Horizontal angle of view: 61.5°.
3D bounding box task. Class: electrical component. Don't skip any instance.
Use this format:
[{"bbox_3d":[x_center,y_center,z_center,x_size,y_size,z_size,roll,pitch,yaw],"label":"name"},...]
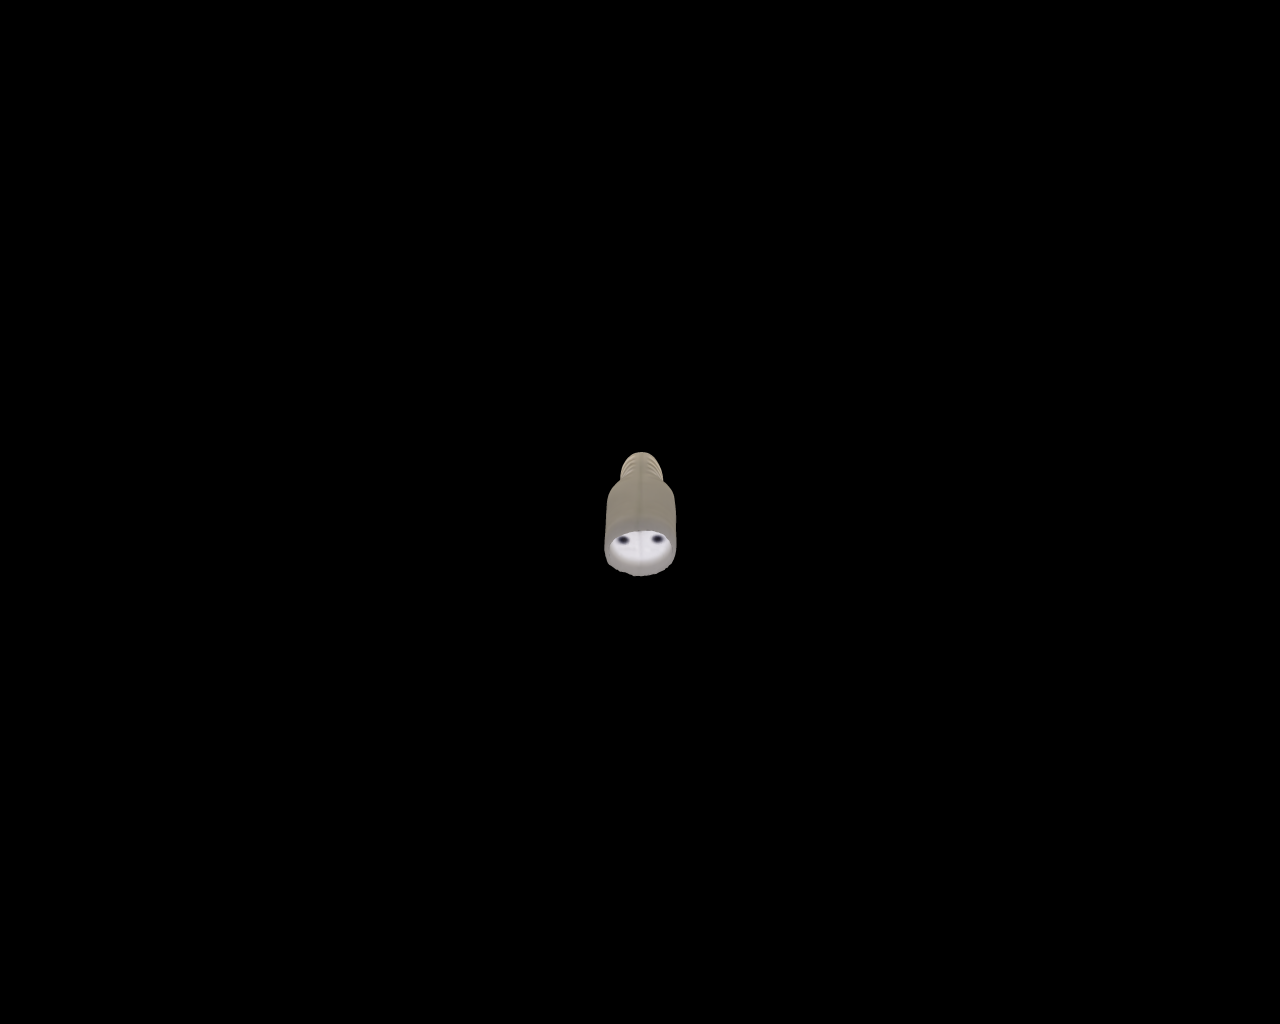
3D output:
[{"bbox_3d":[0.001,-0.003,0.650,0.043,0.043,0.081,0,44,0],"label":"electrical component"}]
